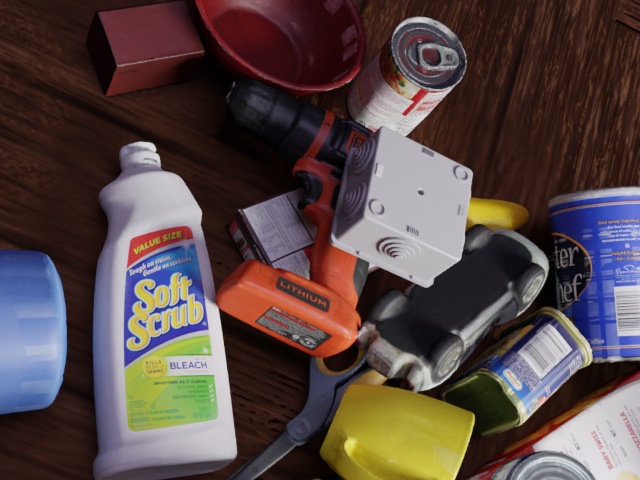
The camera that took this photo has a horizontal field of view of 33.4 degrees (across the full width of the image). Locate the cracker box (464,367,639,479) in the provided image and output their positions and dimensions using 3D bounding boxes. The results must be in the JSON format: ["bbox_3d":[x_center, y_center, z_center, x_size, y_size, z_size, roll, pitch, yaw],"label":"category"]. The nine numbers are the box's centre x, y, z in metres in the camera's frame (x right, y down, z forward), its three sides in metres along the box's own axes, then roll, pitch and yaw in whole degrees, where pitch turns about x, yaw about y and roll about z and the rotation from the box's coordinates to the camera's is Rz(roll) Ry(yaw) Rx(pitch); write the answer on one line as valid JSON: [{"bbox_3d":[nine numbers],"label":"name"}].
[{"bbox_3d":[0.220,0.220,0.846,0.213,0.072,0.164,-27,80,-27],"label":"cracker box"}]

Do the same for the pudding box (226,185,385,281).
[{"bbox_3d":[-0.006,0.001,0.862,0.113,0.039,0.090,-22,76,-30],"label":"pudding box"}]

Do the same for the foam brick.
[{"bbox_3d":[-0.141,-0.156,0.862,0.078,0.053,0.051,-14,75,-26],"label":"foam brick"}]

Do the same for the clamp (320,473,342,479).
[{"bbox_3d":[0.049,0.198,0.803,0.171,0.039,0.120,-35,82,-28],"label":"clamp"}]

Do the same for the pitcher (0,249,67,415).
[{"bbox_3d":[-0.295,0.055,0.685,0.242,0.145,0.149,0,82,-26],"label":"pitcher"}]

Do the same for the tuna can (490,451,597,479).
[{"bbox_3d":[0.164,0.197,0.774,0.086,0.034,0.086,7,67,-17],"label":"tuna can"}]

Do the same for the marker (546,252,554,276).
[{"bbox_3d":[0.208,0.020,0.949,0.120,0.020,0.020,-22,79,-27],"label":"marker"}]

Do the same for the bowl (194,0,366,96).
[{"bbox_3d":[-0.043,-0.177,0.897,0.162,0.055,0.162,17,53,-23],"label":"bowl"}]

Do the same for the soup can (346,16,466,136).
[{"bbox_3d":[0.071,-0.134,0.909,0.068,0.102,0.068,8,67,-19],"label":"soup can"}]

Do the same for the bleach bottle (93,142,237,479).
[{"bbox_3d":[-0.127,0.046,0.784,0.102,0.068,0.251,-2,68,-23],"label":"bleach bottle"}]

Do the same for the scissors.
[{"bbox_3d":[-0.019,0.126,0.811,0.201,0.016,0.096,-19,59,-22],"label":"scissors"}]

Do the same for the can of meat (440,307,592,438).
[{"bbox_3d":[0.153,0.108,0.847,0.083,0.102,0.057,-36,85,-27],"label":"can of meat"}]

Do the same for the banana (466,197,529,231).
[{"bbox_3d":[0.091,-0.040,0.917,0.197,0.037,0.069,26,63,-10],"label":"banana"}]

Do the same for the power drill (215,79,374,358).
[{"bbox_3d":[-0.012,-0.020,0.809,0.184,0.057,0.187,27,58,-10],"label":"power drill"}]

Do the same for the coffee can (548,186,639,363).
[{"bbox_3d":[0.249,0.032,0.897,0.102,0.103,0.140,0,82,-22],"label":"coffee can"}]
